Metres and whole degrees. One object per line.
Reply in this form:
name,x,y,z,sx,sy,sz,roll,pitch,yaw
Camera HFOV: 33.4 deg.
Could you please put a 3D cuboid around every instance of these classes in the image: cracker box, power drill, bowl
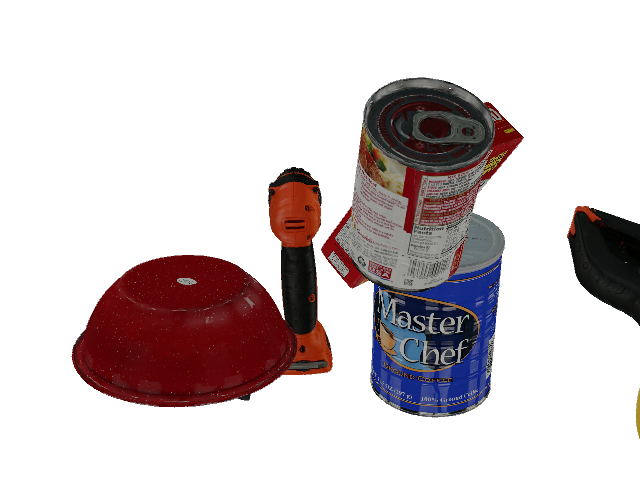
cracker box,0.114,-0.054,1.238,0.163,0.072,0.214,-22,-25,-47
power drill,-0.023,0.027,1.062,0.057,0.188,0.184,-4,15,2
bowl,-0.096,0.053,0.759,0.162,0.055,0.162,1,23,-1

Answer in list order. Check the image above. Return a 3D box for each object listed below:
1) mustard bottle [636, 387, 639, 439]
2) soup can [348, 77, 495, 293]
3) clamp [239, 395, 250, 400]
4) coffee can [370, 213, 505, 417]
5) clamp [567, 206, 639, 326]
mustard bottle,0.207,0.099,0.528,0.096,0.058,0.191,3,39,10
soup can,0.052,-0.028,0.581,0.068,0.068,0.102,0,-41,-5
clamp,-0.116,0.125,1.263,0.210,0.036,0.164,14,23,25
coffee can,0.093,0.057,0.870,0.103,0.140,0.103,0,28,0
clamp,0.238,0.034,0.718,0.120,0.039,0.171,-6,44,-26
